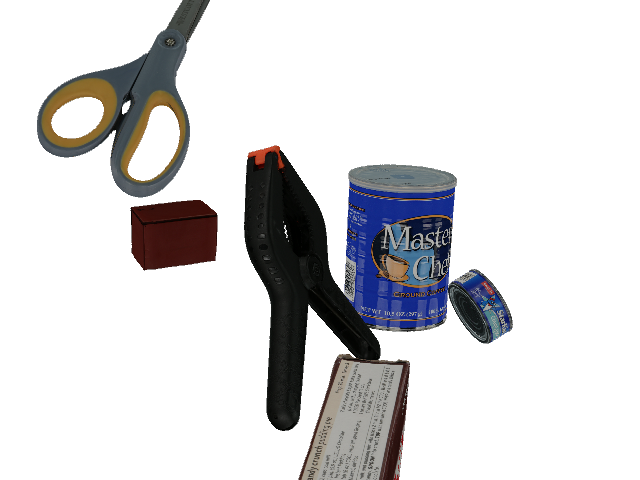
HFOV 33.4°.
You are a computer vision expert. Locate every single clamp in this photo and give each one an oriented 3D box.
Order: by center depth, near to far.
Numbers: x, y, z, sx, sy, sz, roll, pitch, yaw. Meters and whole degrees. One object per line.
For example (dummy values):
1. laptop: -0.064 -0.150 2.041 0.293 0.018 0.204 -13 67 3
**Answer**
1. clamp: -0.012 0.029 0.848 0.036 0.210 0.164 -12 1 29

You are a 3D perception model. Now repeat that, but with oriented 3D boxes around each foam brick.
1. foam brick: -0.149 -0.007 1.083 0.078 0.051 0.053 -7 22 -22

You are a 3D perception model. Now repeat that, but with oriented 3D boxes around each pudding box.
1. pudding box: 0.013 0.115 0.464 0.039 0.090 0.113 7 24 6

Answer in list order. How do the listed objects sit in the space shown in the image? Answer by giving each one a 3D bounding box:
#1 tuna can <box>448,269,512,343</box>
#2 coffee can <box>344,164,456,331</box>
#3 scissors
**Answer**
1. tuna can: 0.188 0.079 1.263 0.033 0.086 0.086 -30 7 -13
2. coffee can: 0.075 0.005 1.026 0.103 0.140 0.103 2 15 -1
3. scissors: -0.111 -0.113 0.646 0.096 0.201 0.016 6 -32 -5
